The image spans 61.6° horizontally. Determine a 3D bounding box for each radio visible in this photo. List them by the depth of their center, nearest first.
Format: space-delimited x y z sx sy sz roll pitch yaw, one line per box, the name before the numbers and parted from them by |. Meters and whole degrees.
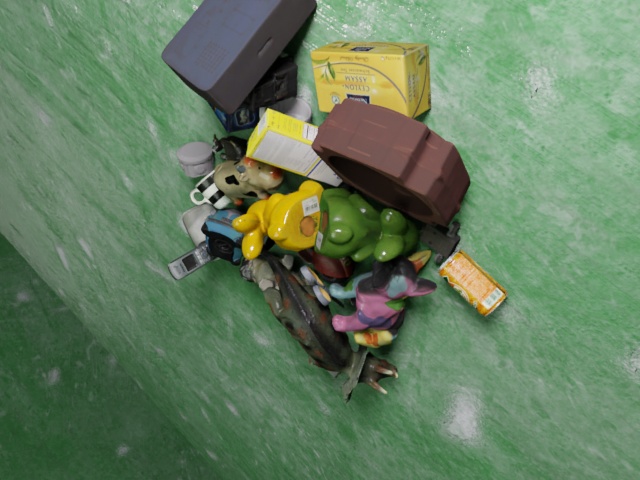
radio | -0.125 -0.318 0.820 0.131 0.229 0.073 35 175 27

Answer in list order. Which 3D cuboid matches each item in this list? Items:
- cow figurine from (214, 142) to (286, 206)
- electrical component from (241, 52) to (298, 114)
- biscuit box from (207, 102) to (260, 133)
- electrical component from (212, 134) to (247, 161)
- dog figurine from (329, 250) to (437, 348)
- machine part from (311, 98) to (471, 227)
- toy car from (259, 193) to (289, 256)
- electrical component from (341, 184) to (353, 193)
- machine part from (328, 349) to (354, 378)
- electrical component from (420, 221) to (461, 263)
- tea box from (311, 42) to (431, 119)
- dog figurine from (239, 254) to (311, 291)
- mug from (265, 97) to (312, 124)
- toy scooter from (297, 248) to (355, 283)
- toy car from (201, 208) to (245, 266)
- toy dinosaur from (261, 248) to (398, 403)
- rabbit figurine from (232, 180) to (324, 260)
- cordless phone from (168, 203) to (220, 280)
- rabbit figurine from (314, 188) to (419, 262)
cow figurine | -0.140 -0.128 1.055 0.195 0.085 0.127 3 155 46
electrical component | -0.103 -0.275 0.902 0.115 0.134 0.058 36 141 26
biscuit box | -0.171 -0.271 0.980 0.203 0.063 0.059 55 151 41
electrical component | -0.186 -0.188 1.139 0.102 0.045 0.078 27 135 30
dog figurine | 0.132 0.104 0.978 0.191 0.108 0.219 33 133 -32
machine part | 0.105 -0.110 0.772 0.201 0.087 0.201 27 174 31
toy car | -0.104 -0.032 1.151 0.056 0.073 0.201 45 143 10
electrical component | 0.051 -0.042 0.990 0.075 0.048 0.119 -6 113 60
machine part | 0.002 0.233 1.248 0.243 0.079 0.079 45 143 13
electrical component | 0.197 -0.004 0.889 0.063 0.021 0.094 37 141 21
tea box | 0.074 -0.237 0.796 0.170 0.068 0.098 16 129 38
dog figurine | -0.095 0.101 1.250 0.172 0.121 0.191 60 162 -16
mug | -0.065 -0.185 0.964 0.081 0.109 0.107 44 153 28
toy scooter | -0.002 -0.003 1.066 0.184 0.075 0.135 36 140 30
toy car | -0.206 -0.018 1.250 0.109 0.103 0.161 21 148 7
toy dinosaur | -0.004 0.179 1.087 0.404 0.131 0.192 49 169 -21
rabbit figurine | -0.081 -0.028 0.987 0.173 0.162 0.121 16 132 50
cordless phone | -0.307 0.001 1.309 0.089 0.184 0.146 -1 118 53
rabbit figurine | 0.089 -0.021 0.885 0.159 0.170 0.121 -165 81 -77
